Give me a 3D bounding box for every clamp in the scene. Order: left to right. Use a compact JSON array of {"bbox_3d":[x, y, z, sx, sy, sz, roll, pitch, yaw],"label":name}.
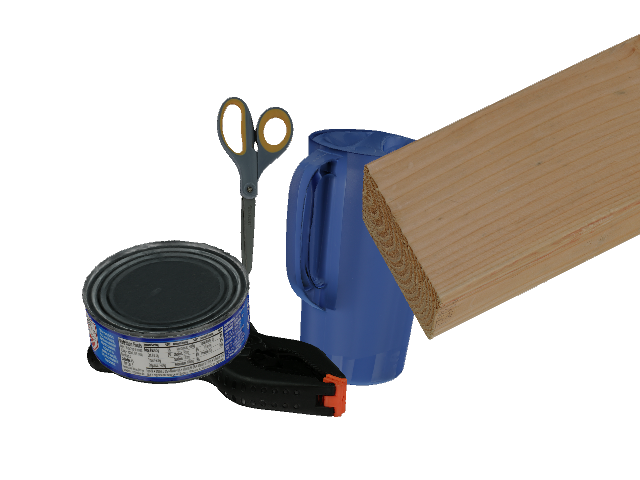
[{"bbox_3d":[-0.060,0.093,0.869,0.210,0.036,0.164,12,21,30],"label":"clamp"}]

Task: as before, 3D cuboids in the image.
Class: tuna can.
[{"bbox_3d":[-0.079,0.036,0.558,0.086,0.034,0.086,0,32,0],"label":"tuna can"}]

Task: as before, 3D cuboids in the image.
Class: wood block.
[{"bbox_3d":[0.136,-0.035,0.625,0.206,0.091,0.090,-26,-18,-7],"label":"wood block"}]

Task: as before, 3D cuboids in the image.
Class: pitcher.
[{"bbox_3d":[0.035,0.016,1.051,0.149,0.243,0.145,5,16,-4],"label":"pitcher"}]

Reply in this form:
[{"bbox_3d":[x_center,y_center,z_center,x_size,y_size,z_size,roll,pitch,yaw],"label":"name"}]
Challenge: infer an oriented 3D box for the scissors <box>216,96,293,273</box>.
[{"bbox_3d":[-0.064,-0.067,1.203,0.096,0.202,0.016,-12,-6,-15],"label":"scissors"}]
